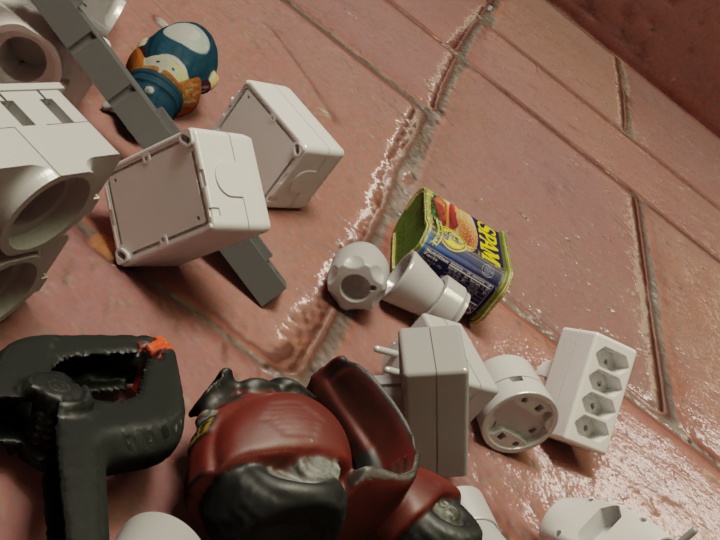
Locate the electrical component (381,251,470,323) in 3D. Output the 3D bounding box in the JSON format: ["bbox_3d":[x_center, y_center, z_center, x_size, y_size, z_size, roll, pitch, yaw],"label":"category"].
[{"bbox_3d":[0.050,0.019,0.816,0.055,0.045,0.045,35,25,-10],"label":"electrical component"}]

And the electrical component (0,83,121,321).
[{"bbox_3d":[-0.198,-0.019,0.463,0.060,0.105,0.186,45,25,12],"label":"electrical component"}]

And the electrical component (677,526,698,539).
[{"bbox_3d":[0.190,0.193,0.678,0.047,0.076,0.065,24,29,-30],"label":"electrical component"}]

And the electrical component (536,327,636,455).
[{"bbox_3d":[0.159,0.090,0.826,0.047,0.083,0.076,24,-9,-32],"label":"electrical component"}]

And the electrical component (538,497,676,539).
[{"bbox_3d":[0.139,0.181,0.650,0.079,0.077,0.043,-37,119,-28],"label":"electrical component"}]

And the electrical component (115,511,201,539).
[{"bbox_3d":[-0.092,0.130,0.433,0.045,0.045,0.055,42,25,4],"label":"electrical component"}]

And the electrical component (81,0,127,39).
[{"bbox_3d":[-0.206,-0.212,0.796,0.062,0.089,0.150,30,26,-20],"label":"electrical component"}]

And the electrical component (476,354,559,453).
[{"bbox_3d":[0.106,0.093,0.760,0.055,0.055,0.047,26,24,-26],"label":"electrical component"}]

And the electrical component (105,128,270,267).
[{"bbox_3d":[-0.107,-0.040,0.648,0.061,0.096,0.061,-1,76,-55],"label":"electrical component"}]

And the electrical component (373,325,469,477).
[{"bbox_3d":[0.026,0.082,0.654,0.076,0.083,0.047,-3,32,0],"label":"electrical component"}]

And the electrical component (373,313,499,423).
[{"bbox_3d":[0.041,0.066,0.721,0.077,0.047,0.065,17,33,-39],"label":"electrical component"}]

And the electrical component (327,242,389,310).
[{"bbox_3d":[0.000,0.000,0.781,0.043,0.043,0.062,35,24,-10],"label":"electrical component"}]

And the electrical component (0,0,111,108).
[{"bbox_3d":[-0.219,-0.146,0.713,0.089,0.050,0.055,31,26,-19],"label":"electrical component"}]

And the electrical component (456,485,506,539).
[{"bbox_3d":[0.064,0.156,0.613,0.044,0.044,0.065,23,25,-32],"label":"electrical component"}]

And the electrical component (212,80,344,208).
[{"bbox_3d":[-0.067,-0.101,0.834,0.096,0.061,0.061,50,27,22],"label":"electrical component"}]
